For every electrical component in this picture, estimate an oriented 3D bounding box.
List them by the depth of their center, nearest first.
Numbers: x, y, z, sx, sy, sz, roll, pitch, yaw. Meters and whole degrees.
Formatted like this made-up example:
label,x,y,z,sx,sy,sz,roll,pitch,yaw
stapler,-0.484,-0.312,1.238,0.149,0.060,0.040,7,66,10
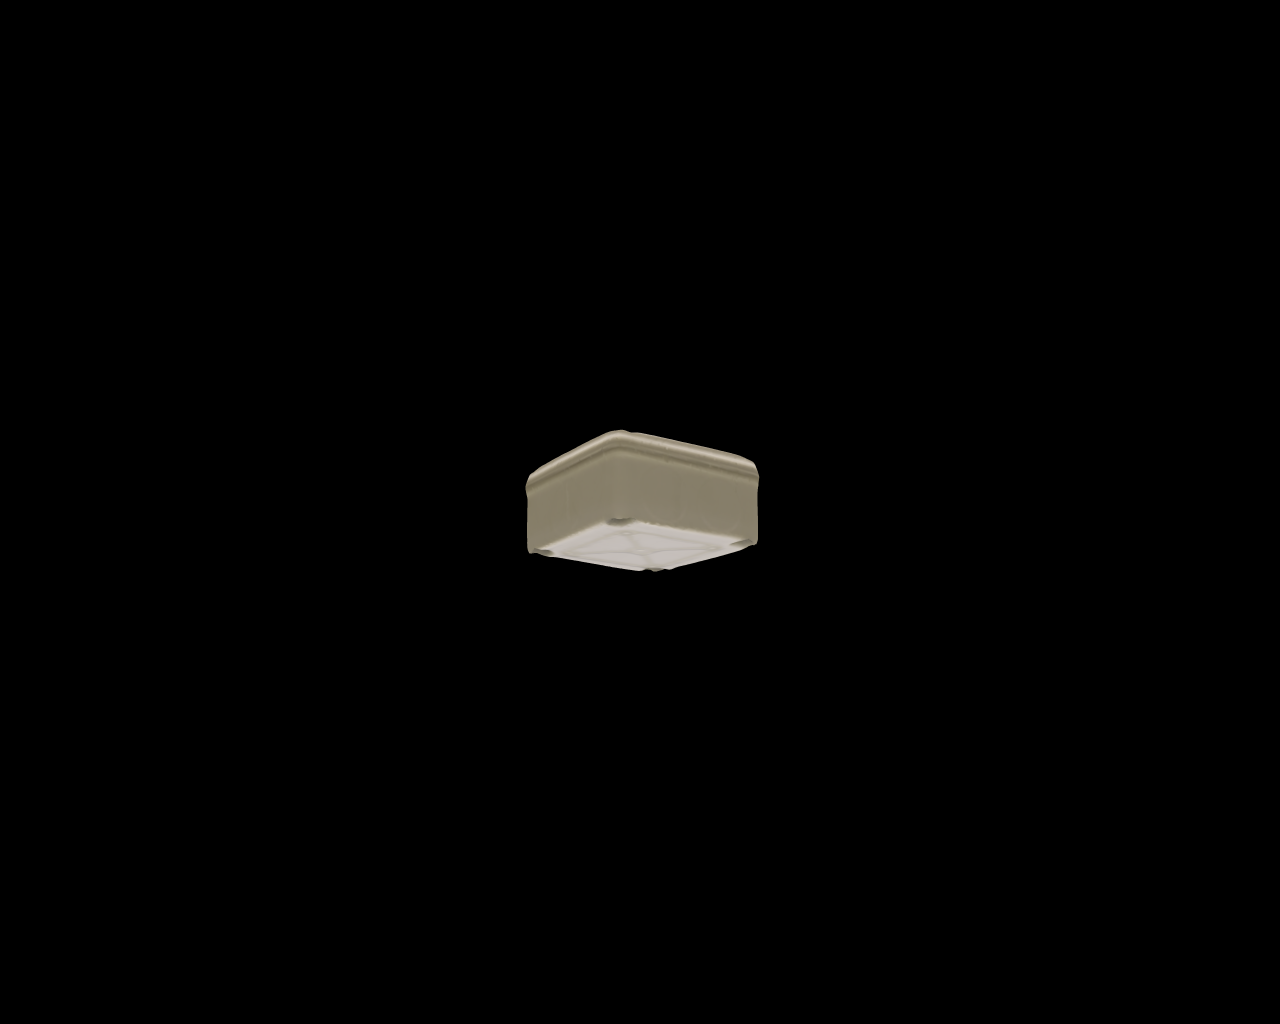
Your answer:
label,x,y,z,sx,sy,sz,roll,pitch,yaw
electrical component,0.001,-0.003,0.650,0.109,0.056,0.108,11,-19,-34
